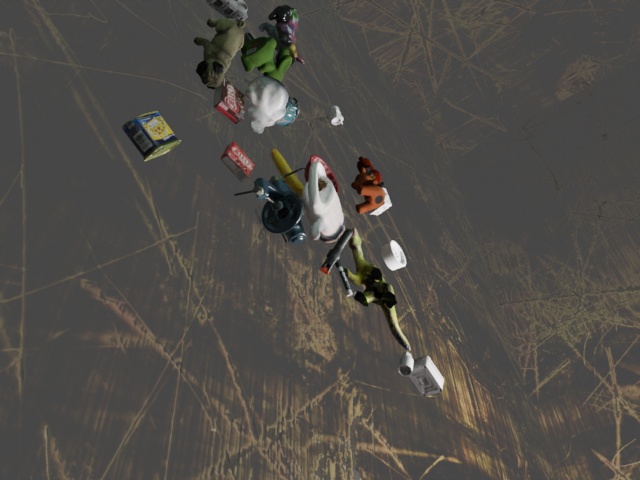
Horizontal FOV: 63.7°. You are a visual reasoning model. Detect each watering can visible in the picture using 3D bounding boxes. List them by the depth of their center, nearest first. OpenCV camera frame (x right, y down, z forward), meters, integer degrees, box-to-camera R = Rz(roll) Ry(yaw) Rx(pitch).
[{"bbox_3d":[0.005,-0.076,1.512,0.104,0.356,0.219,-11,-45,12],"label":"watering can"}]

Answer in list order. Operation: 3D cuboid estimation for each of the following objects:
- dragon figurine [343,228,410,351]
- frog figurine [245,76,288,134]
[{"bbox_3d":[0.192,0.150,1.695,0.121,0.410,0.245,-28,2,17],"label":"dragon figurine"},{"bbox_3d":[-0.172,-0.410,1.562,0.136,0.162,0.122,38,-23,-25],"label":"frog figurine"}]
